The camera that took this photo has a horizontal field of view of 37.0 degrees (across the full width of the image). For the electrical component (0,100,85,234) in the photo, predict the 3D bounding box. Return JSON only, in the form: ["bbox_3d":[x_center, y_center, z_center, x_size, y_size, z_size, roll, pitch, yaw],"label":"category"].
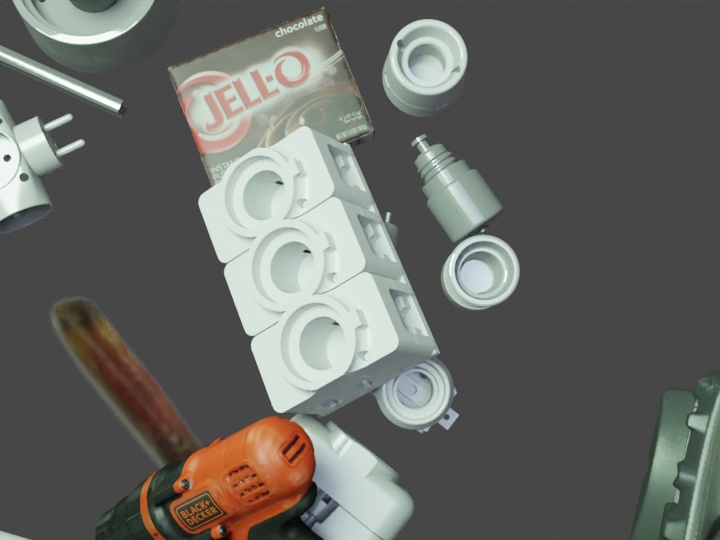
[{"bbox_3d":[-0.219,-0.075,0.696,0.079,0.044,0.077,-26,85,-4],"label":"electrical component"}]

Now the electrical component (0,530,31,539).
[{"bbox_3d":[-0.215,0.207,0.642,0.064,0.099,0.099,21,84,7],"label":"electrical component"}]

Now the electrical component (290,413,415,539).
[{"bbox_3d":[-0.015,0.135,0.673,0.095,0.053,0.059,39,85,3],"label":"electrical component"}]

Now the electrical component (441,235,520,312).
[{"bbox_3d":[0.076,0.003,0.688,0.045,0.055,0.045,0,84,-1],"label":"electrical component"}]

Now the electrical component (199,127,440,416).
[{"bbox_3d":[-0.029,0.001,0.649,0.089,0.062,0.150,-31,69,22],"label":"electrical component"}]

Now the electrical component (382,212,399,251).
[{"bbox_3d":[0.000,0.000,0.695,0.040,0.040,0.078,10,84,0],"label":"electrical component"}]

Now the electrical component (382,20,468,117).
[{"bbox_3d":[0.043,-0.133,0.706,0.055,0.047,0.055,0,84,-1],"label":"electrical component"}]

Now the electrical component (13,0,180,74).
[{"bbox_3d":[-0.176,-0.189,0.701,0.108,0.060,0.108,0,84,-1],"label":"electrical component"}]

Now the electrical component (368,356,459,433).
[{"bbox_3d":[0.034,0.076,0.679,0.066,0.055,0.048,38,85,3],"label":"electrical component"}]

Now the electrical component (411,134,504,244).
[{"bbox_3d":[0.060,-0.054,0.701,0.040,0.040,0.078,-34,86,-4],"label":"electrical component"}]
